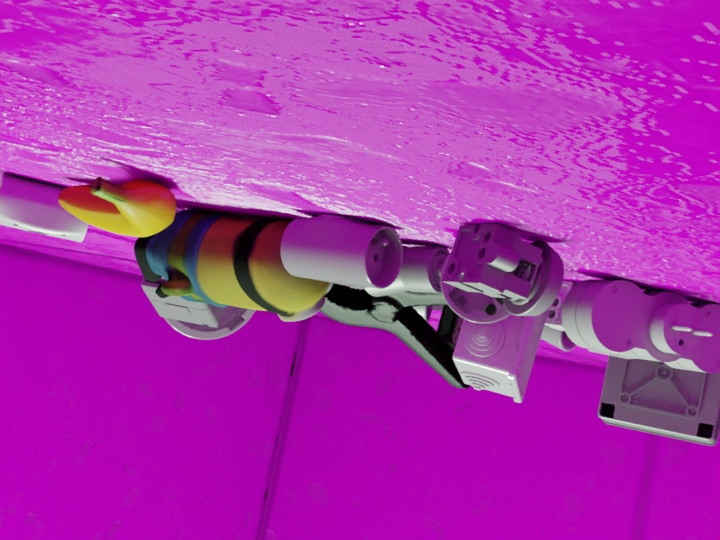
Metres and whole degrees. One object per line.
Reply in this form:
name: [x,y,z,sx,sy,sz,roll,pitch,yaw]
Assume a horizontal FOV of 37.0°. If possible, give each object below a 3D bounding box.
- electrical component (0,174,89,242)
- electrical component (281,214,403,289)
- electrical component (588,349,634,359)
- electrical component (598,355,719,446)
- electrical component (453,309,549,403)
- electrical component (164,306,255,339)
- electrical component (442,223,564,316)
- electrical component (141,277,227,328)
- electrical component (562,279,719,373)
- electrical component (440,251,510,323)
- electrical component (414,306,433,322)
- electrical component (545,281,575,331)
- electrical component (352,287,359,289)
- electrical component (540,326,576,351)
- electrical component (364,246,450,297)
electrical component: [-0.282,-0.053,0.949,0.077,0.043,0.079,13,176,-22]
electrical component: [-0.002,-0.010,0.766,0.077,0.044,0.079,8,175,38]
electrical component: [0.208,0.047,0.941,0.077,0.047,0.065,11,176,6]
electrical component: [0.289,0.100,1.012,0.109,0.108,0.056,10,171,22]
electrical component: [0.105,0.042,0.792,0.048,0.099,0.099,14,165,16]
electrical component: [-0.156,0.010,1.055,0.108,0.108,0.060,13,-179,-25]
electrical component: [0.088,-0.001,0.647,0.055,0.048,0.066,22,172,-23]
electrical component: [-0.145,-0.007,0.965,0.062,0.096,0.061,10,148,20]
electrical component: [0.224,0.042,0.785,0.138,0.052,0.074,13,175,-24]
electrical component: [0.083,0.007,0.709,0.055,0.055,0.047,11,179,10]
electrical component: [0.044,0.023,1.018,0.047,0.055,0.055,7,175,11]
electrical component: [0.185,0.036,0.871,0.055,0.048,0.066,25,167,-41]
electrical component: [0.000,0.000,0.962,0.035,0.035,0.061,8,177,39]
electrical component: [0.204,0.060,1.176,0.065,0.044,0.044,14,179,43]
electrical component: [0.038,-0.001,0.812,0.065,0.044,0.044,2,170,39]
